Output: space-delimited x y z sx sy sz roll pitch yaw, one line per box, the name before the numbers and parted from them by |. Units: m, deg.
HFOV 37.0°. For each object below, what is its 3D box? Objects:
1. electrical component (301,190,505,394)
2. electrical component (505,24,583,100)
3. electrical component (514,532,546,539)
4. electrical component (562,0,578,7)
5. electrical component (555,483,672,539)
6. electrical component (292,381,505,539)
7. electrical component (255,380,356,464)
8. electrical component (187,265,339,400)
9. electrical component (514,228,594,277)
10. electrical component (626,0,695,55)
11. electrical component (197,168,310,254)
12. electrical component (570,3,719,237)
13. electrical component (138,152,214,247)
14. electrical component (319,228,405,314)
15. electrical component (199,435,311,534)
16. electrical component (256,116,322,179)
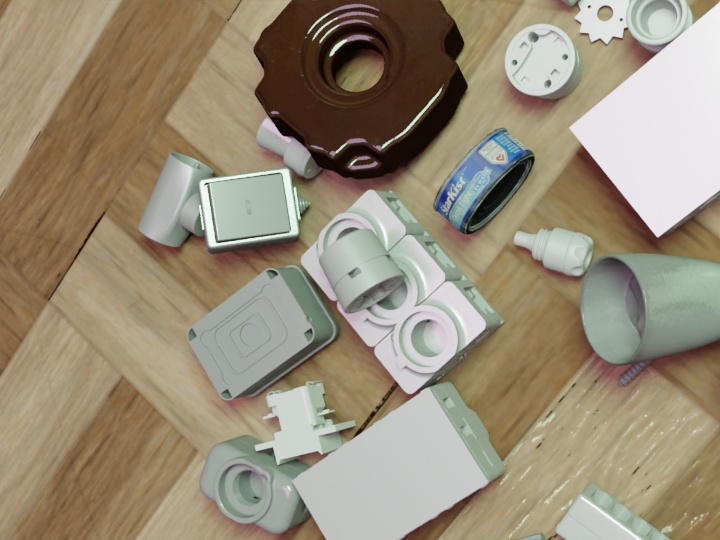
electrical component | 0.033 0.017 0.896 0.089 0.062 0.150 -44 75 18
electrical component | 0.148 -0.163 0.851 0.055 0.047 0.055 1 91 23
electrical component | 0.131 0.266 0.867 0.056 0.050 0.089 -21 83 22
electrical component | 0.169 -0.238 0.846 0.046 0.040 0.040 -46 75 12
electrical component | 0.191 0.225 0.842 0.083 0.047 0.075 35 104 18
electrical component | 0.034 0.171 0.900 0.150 0.062 0.089 -37 77 20
electrical component | -0.051 0.133 0.945 0.081 0.042 0.063 -17 83 22
electrical component | -0.084 0.055 0.949 0.113 0.057 0.078 -36 78 20
electrical component | 0.153 -0.018 0.859 0.061 0.035 0.035 18 98 24
electrical component | 0.228 -0.188 0.812 0.045 0.055 0.045 1 91 23
electrical component | -0.090 -0.052 0.934 0.096 0.061 0.061 -9 87 -8
electrical component | 0.266 -0.123 0.795 0.186 0.060 0.105 -40 76 19
electrical component | -0.155 -0.056 0.983 0.079 0.044 0.077 30 102 20
electrical component | 0.000 0.000 0.846 0.055 0.055 0.047 -37 74 19
electrical component | -0.091 0.190 0.954 0.095 0.059 0.053 23 100 21
electrical component | -0.056 -0.112 0.940 0.055 0.045 0.045 38 105 18
